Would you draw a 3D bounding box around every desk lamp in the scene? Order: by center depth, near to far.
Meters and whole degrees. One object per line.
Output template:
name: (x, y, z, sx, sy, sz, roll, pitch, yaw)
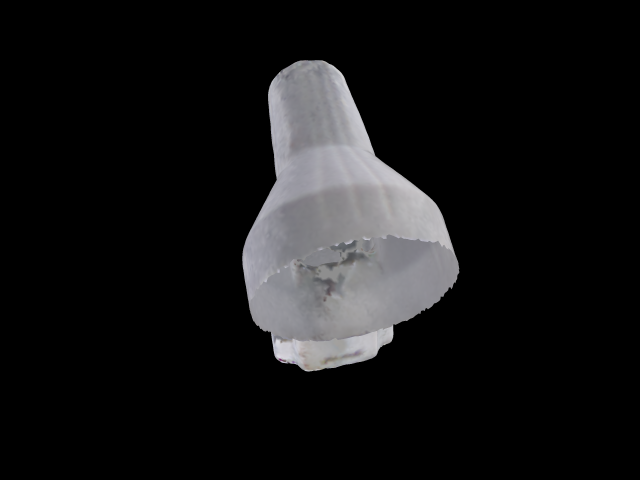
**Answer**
desk lamp: (0.004, 0.001, 0.400, 0.118, 0.214, 0.203, -8, 43, -8)
